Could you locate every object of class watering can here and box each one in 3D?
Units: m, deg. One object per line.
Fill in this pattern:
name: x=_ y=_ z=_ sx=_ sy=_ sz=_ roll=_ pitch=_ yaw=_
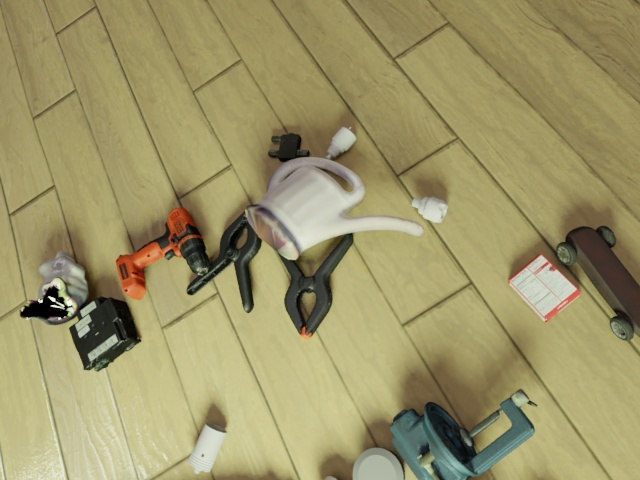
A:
watering can: x=0.003 y=-0.048 z=0.961 sx=0.226 sy=0.101 sz=0.352 roll=-39 pitch=49 yaw=-16

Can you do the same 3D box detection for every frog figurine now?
frog figurine: x=-0.566 y=0.104 z=1.129 sx=0.122 sy=0.136 sz=0.162 roll=25 pitch=16 yaw=-21
